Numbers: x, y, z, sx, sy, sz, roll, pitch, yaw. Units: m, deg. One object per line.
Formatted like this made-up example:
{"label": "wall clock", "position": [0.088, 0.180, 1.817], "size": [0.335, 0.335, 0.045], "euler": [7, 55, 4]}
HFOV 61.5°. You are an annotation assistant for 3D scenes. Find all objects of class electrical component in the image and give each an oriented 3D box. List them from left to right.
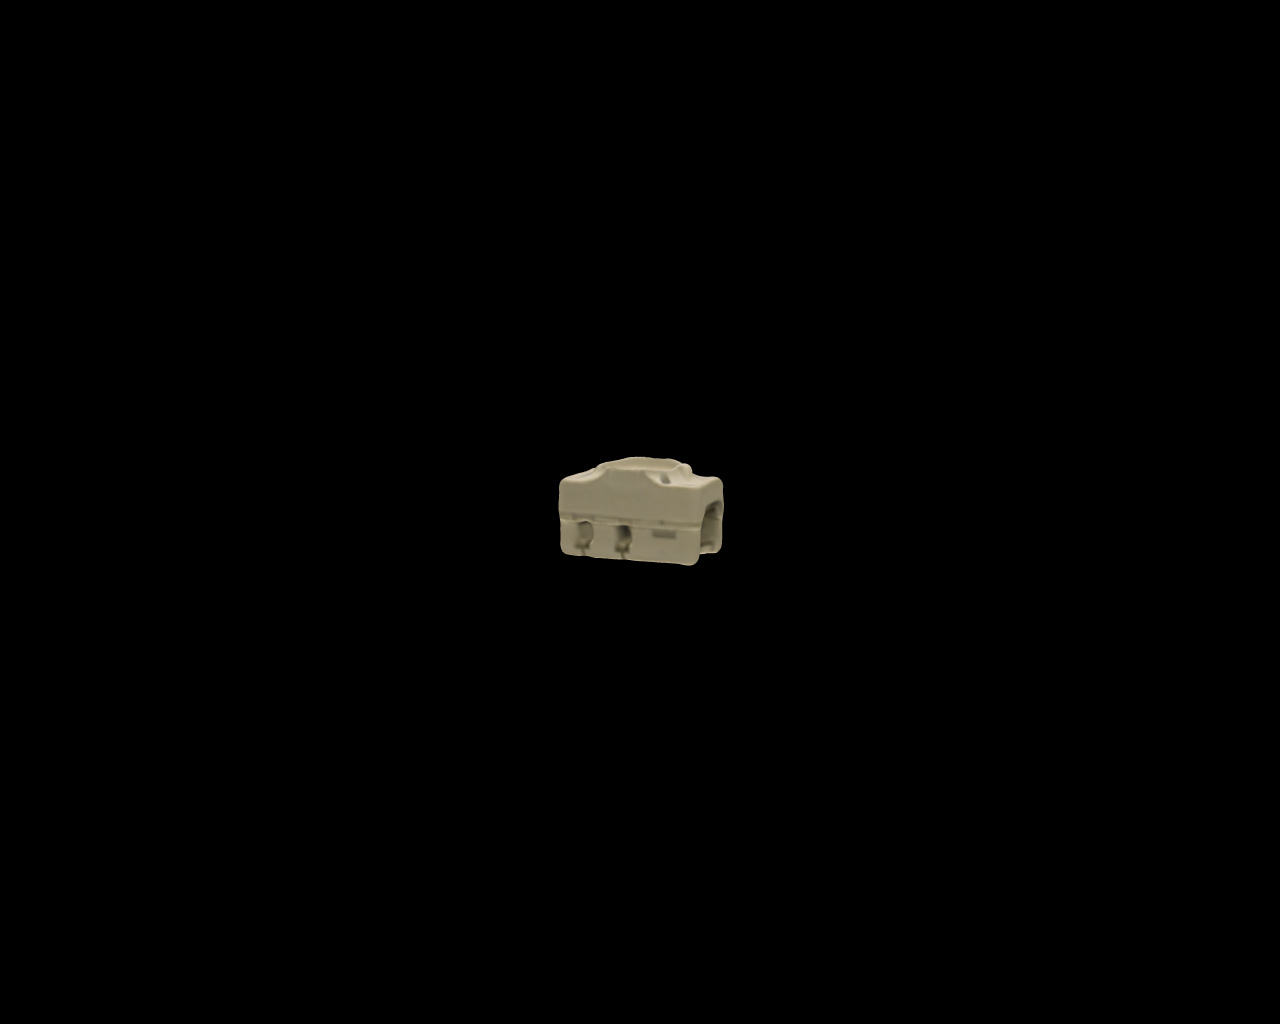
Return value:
{"label": "electrical component", "position": [0.001, -0.003, 0.650], "size": [0.089, 0.055, 0.050], "euler": [5, 12, 24]}
